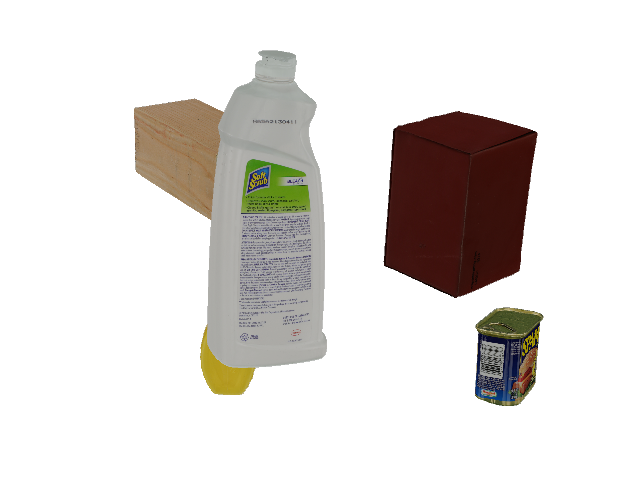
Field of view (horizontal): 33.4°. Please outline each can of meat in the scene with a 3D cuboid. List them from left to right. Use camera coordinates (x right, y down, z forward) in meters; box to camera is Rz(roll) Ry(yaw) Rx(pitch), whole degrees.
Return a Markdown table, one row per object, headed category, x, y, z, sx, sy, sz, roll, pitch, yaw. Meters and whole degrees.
| category | x | y | z | sx | sy | sz | roll | pitch | yaw |
| --- | --- | --- | --- | --- | --- | --- | --- | --- | --- |
| can of meat | 0.209 | 0.129 | 1.190 | 0.058 | 0.084 | 0.101 | 8 | 14 | 25 |

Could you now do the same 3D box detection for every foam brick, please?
| category | x | y | z | sx | sy | sz | roll | pitch | yaw |
| --- | --- | --- | --- | --- | --- | --- | --- | --- | --- |
| foam brick | 0.069 | -0.020 | 0.536 | 0.052 | 0.078 | 0.051 | -18 | 32 | -39 |

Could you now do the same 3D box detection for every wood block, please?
| category | x | y | z | sx | sy | sz | roll | pitch | yaw |
| --- | --- | --- | --- | --- | --- | --- | --- | --- | --- |
| wood block | -0.137 | -0.098 | 1.277 | 0.090 | 0.090 | 0.206 | -13 | 27 | -33 |

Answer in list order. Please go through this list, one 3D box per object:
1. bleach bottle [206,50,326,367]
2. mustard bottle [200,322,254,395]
| category | x | y | z | sx | sy | sz | roll | pitch | yaw |
| --- | --- | --- | --- | --- | --- | --- | --- | --- | --- |
| bleach bottle | -0.036 | -0.025 | 0.855 | 0.102 | 0.251 | 0.068 | -4 | 22 | -24 |
| mustard bottle | -0.092 | 0.079 | 1.173 | 0.058 | 0.096 | 0.191 | 1 | 28 | 1 |
